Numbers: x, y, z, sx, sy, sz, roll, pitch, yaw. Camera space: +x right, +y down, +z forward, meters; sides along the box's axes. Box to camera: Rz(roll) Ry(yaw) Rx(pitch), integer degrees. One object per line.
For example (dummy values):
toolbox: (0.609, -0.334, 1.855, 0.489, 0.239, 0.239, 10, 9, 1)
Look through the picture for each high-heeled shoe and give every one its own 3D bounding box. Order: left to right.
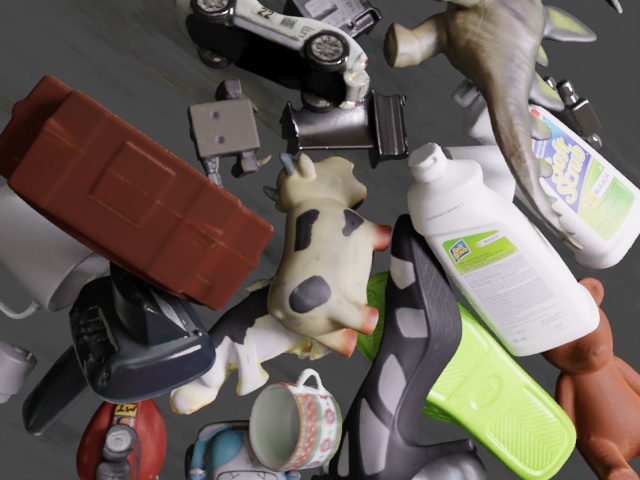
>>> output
high-heeled shoe: (0.058, 0.108, 0.512, 0.145, 0.086, 0.249, -20, 66, 29)

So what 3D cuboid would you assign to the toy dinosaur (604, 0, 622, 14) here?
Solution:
toy dinosaur: (0.230, -0.432, 0.547, 0.192, 0.131, 0.404, 5, 81, 11)

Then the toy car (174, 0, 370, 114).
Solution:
toy car: (-0.046, -0.185, 0.513, 0.202, 0.073, 0.056, 24, 65, 6)

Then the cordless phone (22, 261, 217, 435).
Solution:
cordless phone: (-0.191, 0.113, 0.463, 0.184, 0.147, 0.088, -48, 133, -2)

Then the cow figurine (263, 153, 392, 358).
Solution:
cow figurine: (-0.001, -0.002, 0.512, 0.127, 0.085, 0.195, 22, 54, -11)

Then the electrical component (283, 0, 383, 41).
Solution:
electrical component: (-0.005, -0.223, 0.557, 0.119, 0.048, 0.074, -34, 96, -12)

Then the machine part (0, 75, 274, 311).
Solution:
machine part: (-0.145, -0.029, 0.443, 0.201, 0.201, 0.087, 34, 86, -10)

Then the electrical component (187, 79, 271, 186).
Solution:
electrical component: (-0.090, -0.105, 0.535, 0.078, 0.045, 0.102, -19, 93, -15)

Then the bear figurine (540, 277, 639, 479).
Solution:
bear figurine: (0.302, 0.150, 0.574, 0.120, 0.132, 0.195, -23, 100, -1)

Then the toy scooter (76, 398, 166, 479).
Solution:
toy scooter: (-0.180, 0.228, 0.464, 0.075, 0.135, 0.183, 8, 86, -11)

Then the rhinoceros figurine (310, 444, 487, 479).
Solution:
rhinoceros figurine: (0.083, 0.257, 0.550, 0.190, 0.073, 0.112, -5, 91, -13)

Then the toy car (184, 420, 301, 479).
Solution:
toy car: (-0.078, 0.259, 0.502, 0.109, 0.103, 0.161, 8, 85, -11)

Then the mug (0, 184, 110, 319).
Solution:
mug: (-0.259, 0.009, 0.486, 0.107, 0.081, 0.109, 43, 90, 3)

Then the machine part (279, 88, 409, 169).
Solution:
machine part: (0.028, -0.117, 0.566, 0.139, 0.039, 0.084, -3, 95, -14)

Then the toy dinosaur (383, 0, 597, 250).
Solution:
toy dinosaur: (0.171, -0.219, 0.537, 0.198, 0.105, 0.471, 6, 71, -15)

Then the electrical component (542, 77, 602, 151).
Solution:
electrical component: (0.285, -0.142, 0.608, 0.021, 0.063, 0.094, -38, 111, 9)

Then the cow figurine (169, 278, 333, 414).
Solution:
cow figurine: (-0.076, 0.098, 0.522, 0.167, 0.068, 0.098, -23, 85, -15)
